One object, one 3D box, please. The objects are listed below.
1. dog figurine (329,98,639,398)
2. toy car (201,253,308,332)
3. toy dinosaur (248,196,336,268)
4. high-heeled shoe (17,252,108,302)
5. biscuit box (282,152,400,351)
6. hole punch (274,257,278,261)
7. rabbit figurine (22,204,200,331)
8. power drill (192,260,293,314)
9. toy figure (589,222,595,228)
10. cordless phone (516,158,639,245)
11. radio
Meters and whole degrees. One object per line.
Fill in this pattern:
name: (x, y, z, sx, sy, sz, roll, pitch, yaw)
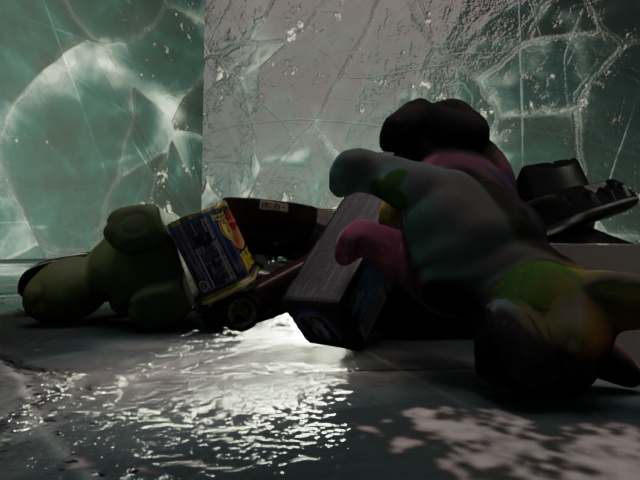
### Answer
dog figurine: (0.123, 0.002, 0.360, 0.219, 0.108, 0.191, 30, 51, 25)
toy car: (-0.028, 0.044, 0.567, 0.202, 0.053, 0.089, -28, 10, -17)
toy dinosaur: (0.001, 0.003, 0.830, 0.405, 0.131, 0.192, -2, -16, 46)
high-heeled shoe: (-0.248, 0.037, 0.697, 0.249, 0.086, 0.145, -16, -14, -15)
biscuit box: (0.042, 0.001, 0.489, 0.063, 0.059, 0.203, 1, 44, 37)
hole punch: (-0.136, 0.050, 1.069, 0.142, 0.092, 0.116, -3, -2, -24)
rabbit figurine: (-0.222, 0.029, 0.568, 0.170, 0.121, 0.159, -16, 13, 0)
power drill: (-0.061, 0.052, 0.688, 0.207, 0.086, 0.232, -3, 0, -27)
toy figure: (0.329, 0.013, 0.741, 0.089, 0.180, 0.082, -27, 29, -38)
cordless phone: (0.288, -0.007, 0.528, 0.146, 0.088, 0.184, -12, 33, -36)
radio: (0.167, 0.058, 0.570, 0.230, 0.073, 0.131, 2, -1, -9)
